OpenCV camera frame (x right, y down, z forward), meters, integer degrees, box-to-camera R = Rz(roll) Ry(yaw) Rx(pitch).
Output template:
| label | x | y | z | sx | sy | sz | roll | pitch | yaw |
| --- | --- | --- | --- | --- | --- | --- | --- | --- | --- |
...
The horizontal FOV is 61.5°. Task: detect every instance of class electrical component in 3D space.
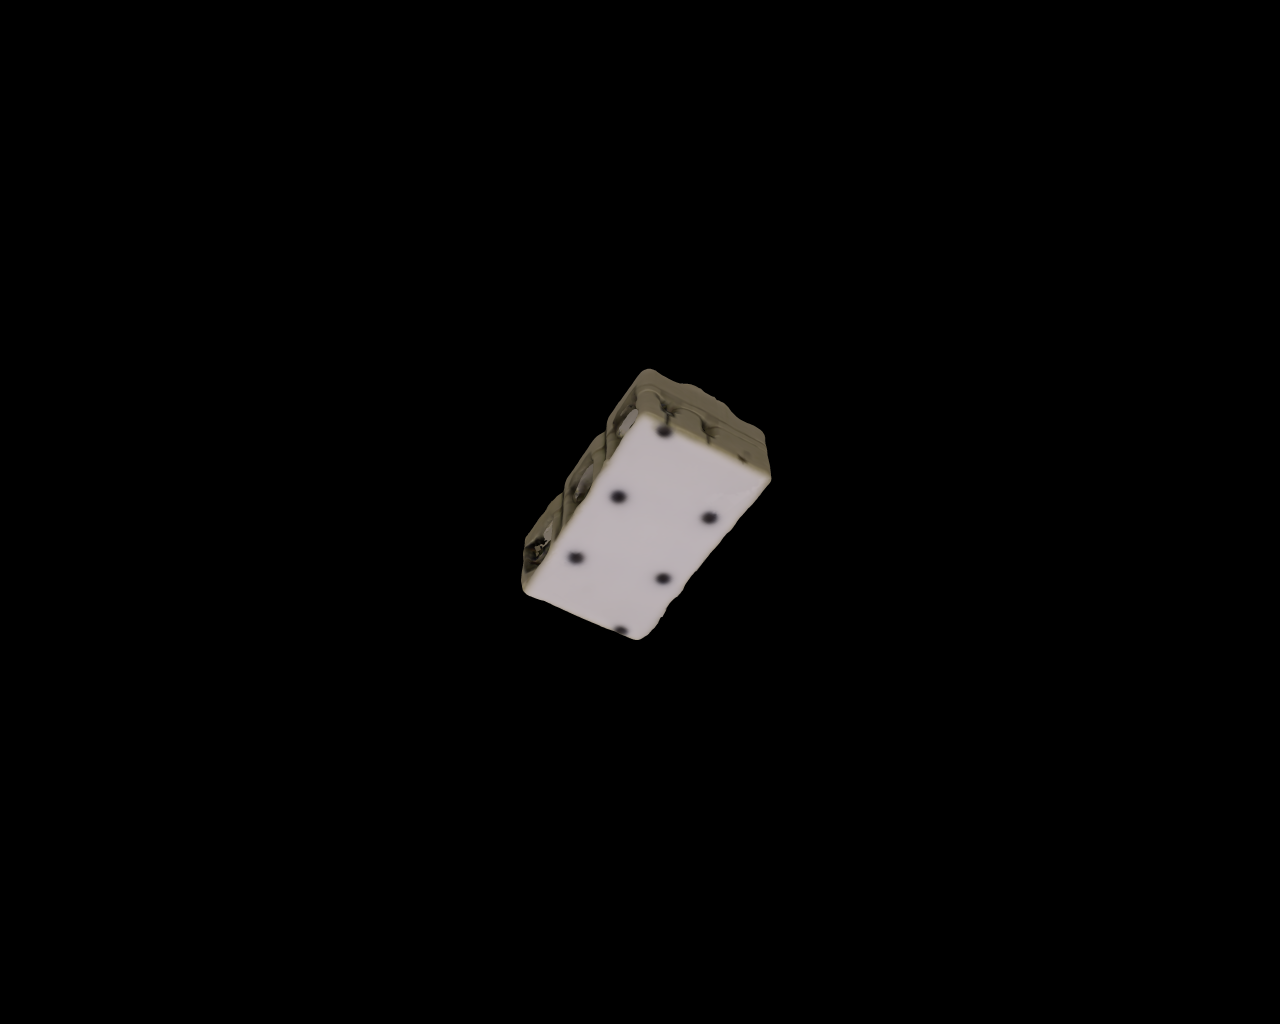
| label | x | y | z | sx | sy | sz | roll | pitch | yaw |
| --- | --- | --- | --- | --- | --- | --- | --- | --- | --- |
| electrical component | 0.001 | -0.003 | 0.650 | 0.089 | 0.150 | 0.062 | 27 | 32 | -18 |
